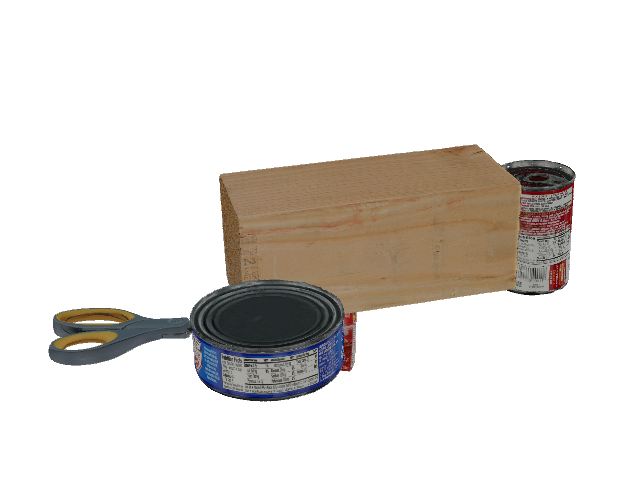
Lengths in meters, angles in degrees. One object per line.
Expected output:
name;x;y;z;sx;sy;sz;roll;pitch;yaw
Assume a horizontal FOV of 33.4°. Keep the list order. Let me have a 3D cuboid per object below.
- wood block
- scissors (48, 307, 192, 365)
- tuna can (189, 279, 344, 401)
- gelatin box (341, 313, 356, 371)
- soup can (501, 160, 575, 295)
wood block;0.035;-0.006;0.799;0.206;0.090;0.091;-7;25;-12
scissors;-0.128;0.078;0.855;0.202;0.016;0.096;3;21;14
tuna can;-0.029;0.055;0.596;0.086;0.034;0.086;-1;23;0
gelatin box;-0.010;0.084;1.030;0.089;0.073;0.030;4;15;10
soup can;0.186;-0.011;0.932;0.068;0.102;0.068;-3;24;1
